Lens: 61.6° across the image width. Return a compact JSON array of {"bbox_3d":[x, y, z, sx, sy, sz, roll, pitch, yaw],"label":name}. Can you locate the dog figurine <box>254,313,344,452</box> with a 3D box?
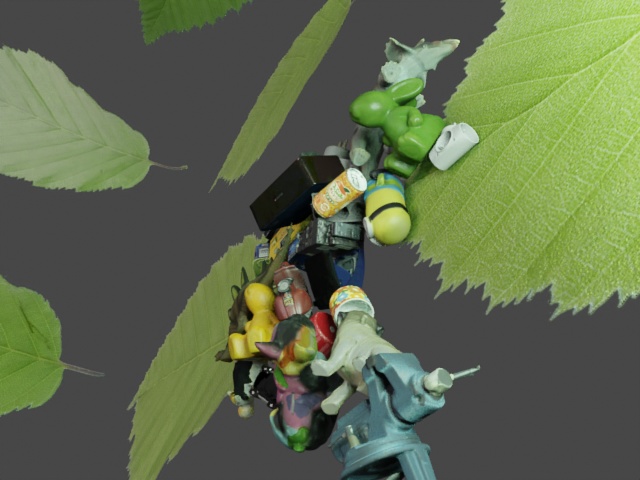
[{"bbox_3d":[-0.039,0.229,0.870,0.109,0.219,0.191,4,60,19],"label":"dog figurine"}]

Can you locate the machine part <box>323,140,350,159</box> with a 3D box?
[{"bbox_3d":[0.025,-0.145,1.341,0.079,0.079,0.243,-17,50,62],"label":"machine part"}]

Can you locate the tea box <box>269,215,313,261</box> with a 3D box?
[{"bbox_3d":[-0.064,-0.003,1.401,0.169,0.068,0.098,-48,28,33],"label":"tea box"}]

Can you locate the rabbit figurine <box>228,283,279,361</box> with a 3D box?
[{"bbox_3d":[-0.117,0.178,1.202,0.122,0.162,0.173,-41,53,48],"label":"rabbit figurine"}]

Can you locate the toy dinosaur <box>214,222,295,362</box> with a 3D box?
[{"bbox_3d":[-0.168,0.160,1.354,0.471,0.105,0.199,-52,36,34],"label":"toy dinosaur"}]

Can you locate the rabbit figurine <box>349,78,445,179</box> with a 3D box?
[{"bbox_3d":[0.143,-0.228,1.001,0.159,0.170,0.121,-55,-3,-14],"label":"rabbit figurine"}]

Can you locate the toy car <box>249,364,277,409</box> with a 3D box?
[{"bbox_3d":[-0.093,0.314,1.134,0.073,0.056,0.202,-63,22,-14],"label":"toy car"}]

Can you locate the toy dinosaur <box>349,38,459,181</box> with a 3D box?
[{"bbox_3d":[0.141,-0.272,1.174,0.404,0.131,0.192,-61,7,22],"label":"toy dinosaur"}]

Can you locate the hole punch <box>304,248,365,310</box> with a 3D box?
[{"bbox_3d":[0.037,0.077,1.076,0.142,0.092,0.115,-24,78,58],"label":"hole punch"}]

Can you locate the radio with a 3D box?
[{"bbox_3d":[-0.046,-0.105,1.216,0.229,0.131,0.073,-35,74,45],"label":"radio"}]

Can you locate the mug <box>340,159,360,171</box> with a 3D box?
[{"bbox_3d":[0.059,-0.129,1.257,0.110,0.081,0.107,3,81,59],"label":"mug"}]

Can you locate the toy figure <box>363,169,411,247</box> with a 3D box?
[{"bbox_3d":[0.125,-0.068,1.019,0.089,0.082,0.180,-44,26,41],"label":"toy figure"}]

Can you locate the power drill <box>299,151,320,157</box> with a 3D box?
[{"bbox_3d":[-0.043,-0.146,1.498,0.232,0.086,0.207,-53,20,24],"label":"power drill"}]

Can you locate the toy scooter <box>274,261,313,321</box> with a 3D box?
[{"bbox_3d":[-0.059,0.112,1.126,0.075,0.135,0.184,-18,0,4],"label":"toy scooter"}]

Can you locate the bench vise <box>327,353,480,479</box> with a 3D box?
[{"bbox_3d":[0.106,0.266,0.652,0.223,0.128,0.241,-41,50,28],"label":"bench vise"}]

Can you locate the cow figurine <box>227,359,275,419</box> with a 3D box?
[{"bbox_3d":[-0.170,0.322,1.244,0.068,0.098,0.167,-10,57,57],"label":"cow figurine"}]

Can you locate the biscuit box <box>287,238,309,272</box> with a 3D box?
[{"bbox_3d":[-0.003,-0.004,1.266,0.202,0.063,0.059,-45,30,41],"label":"biscuit box"}]

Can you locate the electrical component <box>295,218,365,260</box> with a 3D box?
[{"bbox_3d":[0.026,-0.001,1.116,0.134,0.115,0.058,-25,60,58],"label":"electrical component"}]

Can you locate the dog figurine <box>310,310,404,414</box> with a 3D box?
[{"bbox_3d":[0.089,0.174,0.841,0.190,0.173,0.121,-52,-35,-56],"label":"dog figurine"}]

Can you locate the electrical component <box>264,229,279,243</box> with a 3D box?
[{"bbox_3d":[-0.123,-0.011,1.537,0.119,0.075,0.048,-56,19,6],"label":"electrical component"}]
